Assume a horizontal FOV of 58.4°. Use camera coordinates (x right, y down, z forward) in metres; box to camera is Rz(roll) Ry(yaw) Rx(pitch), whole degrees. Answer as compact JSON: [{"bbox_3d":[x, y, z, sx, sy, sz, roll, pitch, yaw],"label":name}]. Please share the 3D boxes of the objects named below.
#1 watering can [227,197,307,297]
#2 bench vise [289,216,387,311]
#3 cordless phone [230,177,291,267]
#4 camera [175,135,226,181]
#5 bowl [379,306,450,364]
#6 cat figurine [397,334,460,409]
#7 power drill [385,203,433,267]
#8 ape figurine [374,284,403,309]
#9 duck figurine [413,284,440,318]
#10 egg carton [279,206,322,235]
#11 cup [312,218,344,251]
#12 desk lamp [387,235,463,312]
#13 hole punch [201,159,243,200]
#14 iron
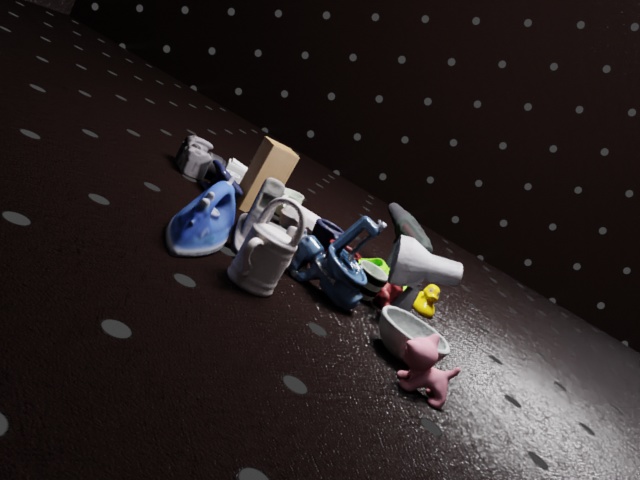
[{"bbox_3d":[-0.094,0.004,1.131,0.101,0.194,0.173,29,13,-4],"label":"watering can"},{"bbox_3d":[0.039,0.023,1.291,0.207,0.219,0.121,30,13,-2],"label":"bench vise"},{"bbox_3d":[-0.105,-0.035,1.270,0.148,0.185,0.094,23,15,-29],"label":"cordless phone"},{"bbox_3d":[-0.339,-0.235,1.677,0.137,0.101,0.142,23,15,-31],"label":"camera"},{"bbox_3d":[0.188,0.217,1.222,0.167,0.074,0.167,29,13,-7],"label":"bowl"},{"bbox_3d":[0.205,0.238,1.089,0.128,0.117,0.067,30,13,-4],"label":"cat figurine"},{"bbox_3d":[0.236,0.018,1.760,0.076,0.208,0.228,18,18,-42],"label":"power drill"},{"bbox_3d":[0.187,0.134,1.484,0.078,0.092,0.076,23,15,-30],"label":"ape figurine"},{"bbox_3d":[0.310,0.166,1.647,0.078,0.086,0.104,28,13,-11],"label":"duck figurine"},{"bbox_3d":[-0.047,-0.048,1.695,0.150,0.069,0.107,32,13,4],"label":"egg carton"},{"bbox_3d":[0.014,0.006,1.574,0.092,0.095,0.117,24,15,-25],"label":"cup"},{"bbox_3d":[0.233,0.118,1.379,0.203,0.213,0.118,30,13,-3],"label":"desk lamp"},{"bbox_3d":[-0.264,-0.162,1.593,0.101,0.091,0.108,21,16,-35],"label":"hole punch"},{"bbox_3d":[-0.231,-0.057,1.174,0.119,0.141,0.258,30,13,-4],"label":"iron"}]
